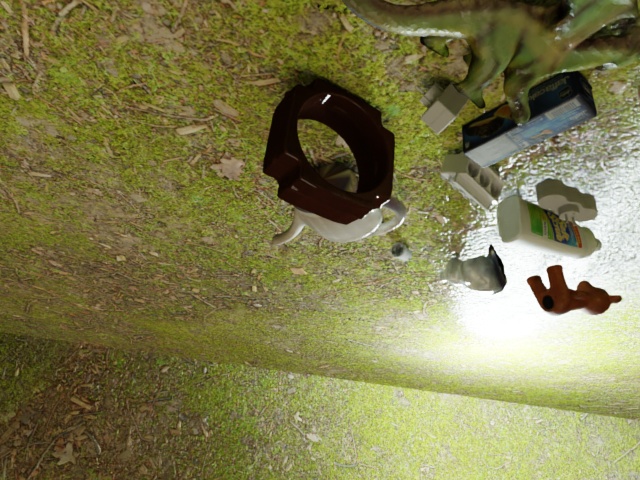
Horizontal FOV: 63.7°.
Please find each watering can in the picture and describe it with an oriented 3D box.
[{"bbox_3d":[0.003,-0.055,1.088,0.346,0.106,0.220,-9,147,26],"label":"watering can"}]

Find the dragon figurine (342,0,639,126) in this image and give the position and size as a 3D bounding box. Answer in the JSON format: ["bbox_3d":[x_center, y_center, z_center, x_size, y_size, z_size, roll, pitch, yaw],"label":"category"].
[{"bbox_3d":[0.251,-0.273,0.619,0.409,0.125,0.239,13,147,-34],"label":"dragon figurine"}]

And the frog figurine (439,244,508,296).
[{"bbox_3d":[0.372,0.089,1.272,0.158,0.124,0.136,-22,161,23],"label":"frog figurine"}]
